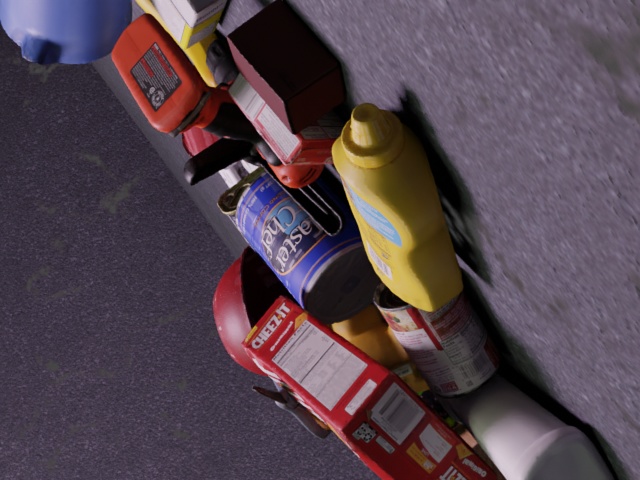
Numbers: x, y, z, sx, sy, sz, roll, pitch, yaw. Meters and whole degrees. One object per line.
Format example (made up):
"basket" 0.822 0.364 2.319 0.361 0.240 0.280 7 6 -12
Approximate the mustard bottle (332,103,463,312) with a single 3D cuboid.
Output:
"mustard bottle" 0.051 -0.030 0.753 0.096 0.058 0.191 53 173 35

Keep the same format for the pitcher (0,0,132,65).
"pitcher" -0.228 -0.287 0.982 0.149 0.144 0.243 65 158 16

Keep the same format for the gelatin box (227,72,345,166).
"gelatin box" -0.022 -0.099 0.861 0.073 0.030 0.089 -8 -126 -52

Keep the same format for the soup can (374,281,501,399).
"soup can" 0.098 0.072 0.877 0.102 0.068 0.069 57 172 -23

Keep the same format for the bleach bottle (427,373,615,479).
"bleach bottle" 0.151 0.151 0.918 0.102 0.068 0.251 54 175 -28

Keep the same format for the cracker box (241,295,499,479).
"cracker box" 0.038 0.151 0.959 0.164 0.072 0.214 46 172 -29

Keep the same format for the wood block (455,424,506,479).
"wood block" 0.163 0.257 1.198 0.090 0.090 0.206 55 173 -2

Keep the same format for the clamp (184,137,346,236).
"clamp" -0.053 -0.087 1.039 0.164 0.036 0.210 24 -150 -20

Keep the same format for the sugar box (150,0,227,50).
"sugar box" -0.130 -0.241 0.995 0.093 0.048 0.176 57 169 -6

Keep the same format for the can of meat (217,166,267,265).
"can of meat" -0.047 -0.034 1.174 0.084 0.102 0.057 56 176 -29

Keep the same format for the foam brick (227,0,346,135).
"foam brick" -0.025 -0.130 0.805 0.078 0.053 0.051 52 172 22

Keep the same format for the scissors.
"scissors" -0.041 0.146 1.062 0.096 0.016 0.201 54 -177 35

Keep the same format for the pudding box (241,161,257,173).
"pudding box" -0.063 -0.090 1.265 0.090 0.039 0.113 51 173 23

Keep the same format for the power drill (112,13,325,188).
"power drill" -0.092 -0.134 0.938 0.187 0.057 0.184 14 -146 -54

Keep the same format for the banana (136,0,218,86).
"banana" -0.146 -0.219 1.133 0.198 0.037 0.069 46 -147 24

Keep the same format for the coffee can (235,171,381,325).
"coffee can" -0.007 0.001 1.073 0.140 0.102 0.102 49 171 35

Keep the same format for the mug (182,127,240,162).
"mug" -0.104 -0.138 1.168 0.117 0.093 0.081 19 154 18

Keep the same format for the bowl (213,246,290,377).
"bowl" -0.076 0.090 1.212 0.162 0.055 0.162 -19 -90 -75
